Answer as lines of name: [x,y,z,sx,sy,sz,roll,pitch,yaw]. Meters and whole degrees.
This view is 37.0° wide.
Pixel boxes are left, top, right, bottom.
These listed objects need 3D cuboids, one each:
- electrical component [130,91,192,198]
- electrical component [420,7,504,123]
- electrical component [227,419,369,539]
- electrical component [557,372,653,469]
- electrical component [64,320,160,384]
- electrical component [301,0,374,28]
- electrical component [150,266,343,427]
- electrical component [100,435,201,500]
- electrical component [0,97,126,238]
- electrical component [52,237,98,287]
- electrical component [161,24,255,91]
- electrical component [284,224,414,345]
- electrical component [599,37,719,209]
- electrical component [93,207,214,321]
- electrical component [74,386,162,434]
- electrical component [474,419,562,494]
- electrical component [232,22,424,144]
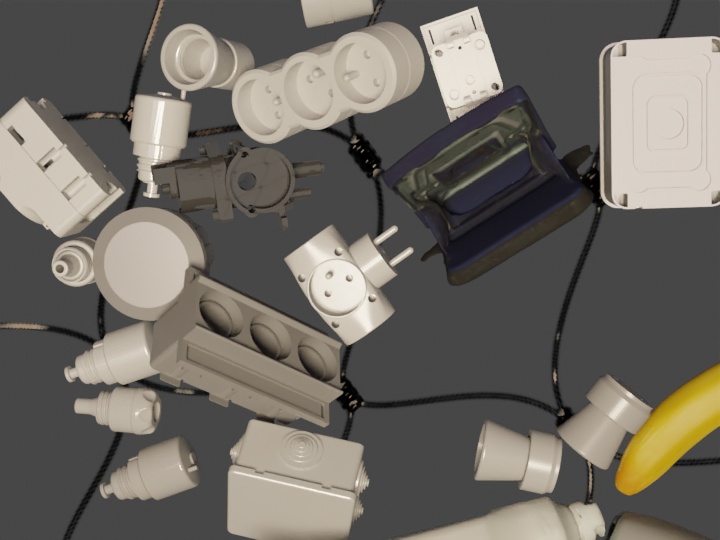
electrical component: [-0.144,-0.091,0.767,0.040,0.040,0.078,10,98,4]
electrical component: [0.073,-0.135,0.731,0.042,0.064,0.081,-19,95,6]
electrical component: [-0.045,0.155,0.766,0.100,0.048,0.099,12,139,3]
electrical component: [0.174,0.106,0.762,0.045,0.045,0.055,37,98,0]
electrical component: [-0.179,0.065,0.790,0.078,0.040,0.040,-19,95,7]
electrical component: [-0.017,-0.197,0.736,0.047,0.055,0.055,-8,97,2]
electrical component: [-0.079,0.060,0.744,0.121,0.078,0.063,28,131,-31]
electrical component: [-0.155,0.151,0.799,0.078,0.040,0.040,-20,95,7]
electrical component: [-0.224,-0.071,0.772,0.056,0.050,0.089,-40,92,8]
electrical component: [-0.205,-0.005,0.773,0.035,0.061,0.035,1,97,5]
electrical component: [-0.102,-0.144,0.744,0.044,0.065,0.044,2,95,23]
electrical component: [0.000,0.000,0.764,0.079,0.044,0.077,-36,93,8]
electrical component: [0.204,-0.098,0.727,0.078,0.057,0.113,-2,97,5]
electrical component: [-0.147,-0.007,0.773,0.080,0.051,0.080,1,97,5]
electrical component: [-0.181,0.103,0.798,0.061,0.035,0.035,4,98,6]
electrical component: [0.113,0.134,0.771,0.055,0.045,0.045,12,98,3]
electrical component: [-0.015,-0.130,0.734,0.138,0.074,0.052,-11,104,37]
